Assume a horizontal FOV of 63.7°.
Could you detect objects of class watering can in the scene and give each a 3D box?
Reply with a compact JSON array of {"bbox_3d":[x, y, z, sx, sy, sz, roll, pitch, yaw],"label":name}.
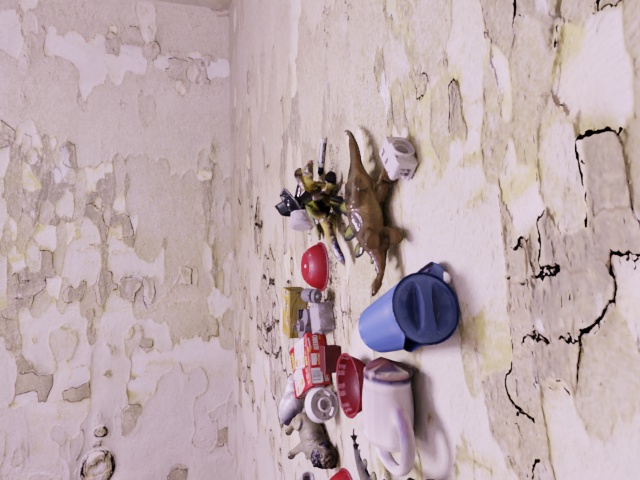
[{"bbox_3d":[0.137,0.369,1.134,0.104,0.225,0.346,0,-3,-10],"label":"watering can"}]

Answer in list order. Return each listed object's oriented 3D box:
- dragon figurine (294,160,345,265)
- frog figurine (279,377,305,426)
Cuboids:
[{"bbox_3d":[0.005,-0.079,1.572,0.122,0.417,0.238,-12,-22,-5],"label":"dragon figurine"},{"bbox_3d":[-0.096,0.552,1.775,0.123,0.163,0.134,-23,-33,-5],"label":"frog figurine"}]
